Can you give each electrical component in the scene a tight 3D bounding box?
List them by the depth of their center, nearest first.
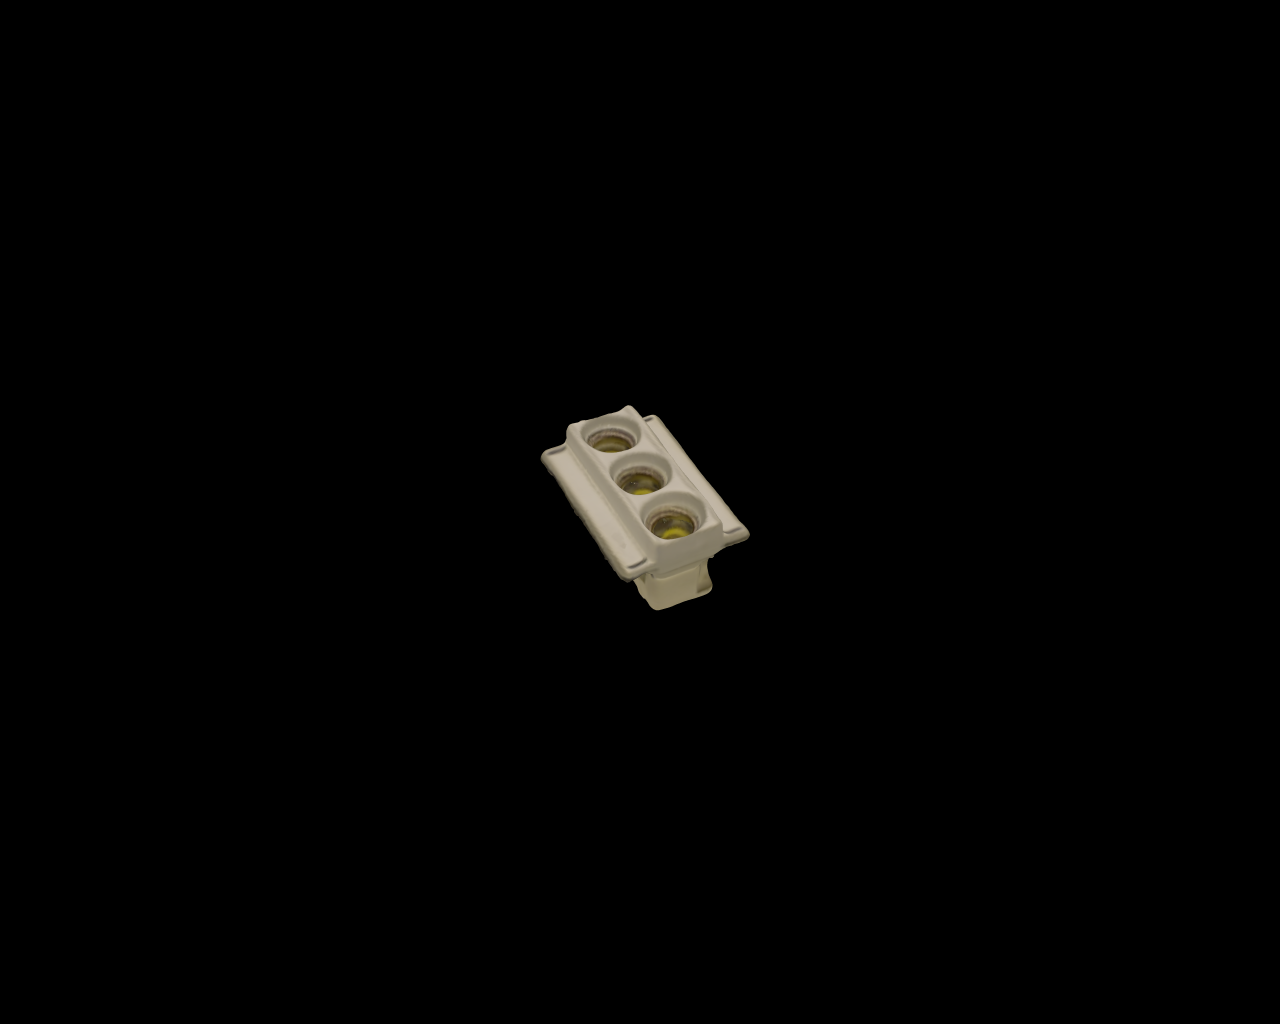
[{"bbox_3d":[0.001,-0.003,0.650,0.079,0.063,0.121,-19,46,-19],"label":"electrical component"}]
